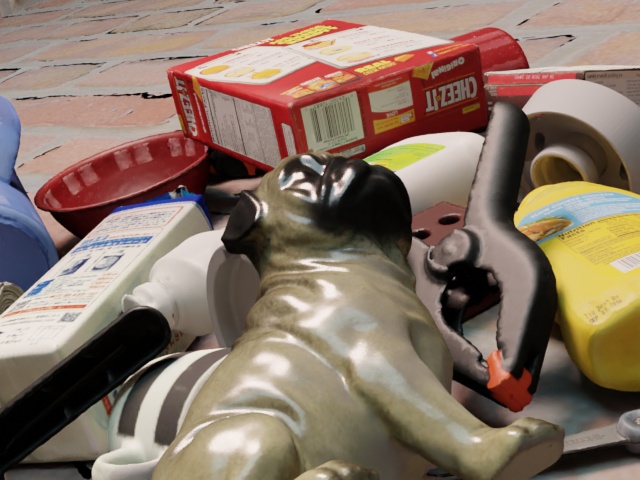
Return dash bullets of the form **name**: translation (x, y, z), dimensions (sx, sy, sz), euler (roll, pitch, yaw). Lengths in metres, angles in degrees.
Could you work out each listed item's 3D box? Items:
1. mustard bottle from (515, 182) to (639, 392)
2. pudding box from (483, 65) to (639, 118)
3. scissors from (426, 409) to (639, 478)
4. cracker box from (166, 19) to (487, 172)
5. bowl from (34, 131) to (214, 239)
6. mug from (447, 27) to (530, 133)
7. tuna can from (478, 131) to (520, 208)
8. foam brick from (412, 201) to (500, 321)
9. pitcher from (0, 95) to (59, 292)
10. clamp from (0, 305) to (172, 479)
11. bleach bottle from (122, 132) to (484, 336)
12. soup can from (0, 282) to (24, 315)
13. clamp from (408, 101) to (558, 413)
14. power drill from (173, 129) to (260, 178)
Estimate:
- **mustard bottle**: translation (0.150, 0.011, 0.570), dimensions (0.096, 0.058, 0.192), euler (-17, 22, -5)
- **pudding box**: translation (0.193, -0.113, 0.818), dimensions (0.113, 0.039, 0.090), euler (-13, 15, -43)
- **scissors**: translation (0.152, 0.087, 0.447), dimensions (0.201, 0.016, 0.096), euler (-20, 22, -5)
- **cracker box**: translation (0.000, -0.113, 0.837), dimensions (0.164, 0.072, 0.214), euler (-22, 25, -25)
- **bowl**: translation (-0.159, -0.038, 0.915), dimensions (0.162, 0.055, 0.162), euler (-15, 22, 6)
- **mug**: translation (0.116, -0.123, 0.892), dimensions (0.081, 0.093, 0.117), euler (-22, -14, -25)
- **tuna can**: translation (0.139, -0.054, 0.765), dimensions (0.086, 0.034, 0.086), euler (-15, 22, 6)
- **foam brick**: translation (0.064, 0.019, 0.624), dimensions (0.078, 0.051, 0.053), euler (-27, 24, -22)
- **pitcher**: translation (-0.281, -0.017, 0.846), dimensions (0.144, 0.149, 0.243), euler (-25, 26, -18)
- **clamp**: translation (-0.162, 0.104, 0.506), dimensions (0.210, 0.036, 0.164), euler (-27, 14, 51)
- **bleach bottle**: translation (-0.004, 0.001, 0.659), dimensions (0.250, 0.068, 0.103), euler (-25, 16, -35)
- **soup can**: translation (-0.245, 0.071, 0.705), dimensions (0.102, 0.068, 0.068), euler (-14, 22, 7)
- **clamp**: translation (0.079, 0.004, 0.535), dimensions (0.120, 0.039, 0.171), euler (-42, 44, 15)
- **power drill**: translation (-0.056, -0.117, 1.032), dimensions (0.185, 0.057, 0.187), euler (-3, 29, 26)
